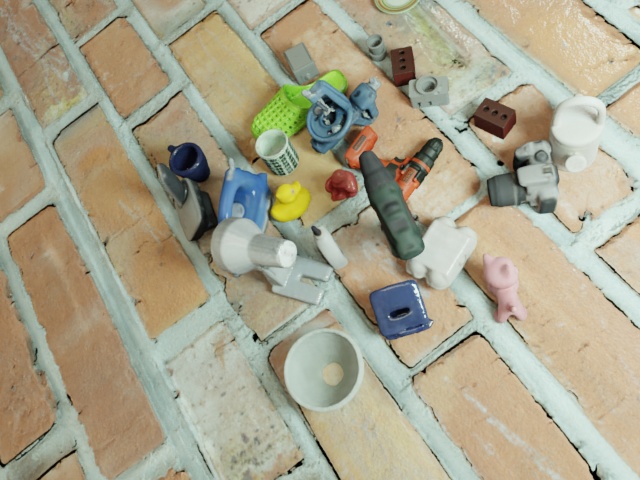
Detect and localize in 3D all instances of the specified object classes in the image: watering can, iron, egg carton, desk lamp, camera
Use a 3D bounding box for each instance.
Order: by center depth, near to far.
[{"bbox_3d":[0.511,-0.216,1.137,0.100,0.194,0.173,-17,65,11],"label":"watering can"},{"bbox_3d":[0.415,-0.128,1.185,0.136,0.101,0.143,-9,67,14],"label":"camera"},{"bbox_3d":[0.254,0.027,1.192,0.107,0.069,0.150,29,80,25],"label":"egg carton"},{"bbox_3d":[-0.101,0.041,1.217,0.202,0.214,0.118,14,74,22],"label":"desk lamp"},{"bbox_3d":[-0.197,-0.056,1.325,0.118,0.142,0.258,0,69,18],"label":"iron"}]

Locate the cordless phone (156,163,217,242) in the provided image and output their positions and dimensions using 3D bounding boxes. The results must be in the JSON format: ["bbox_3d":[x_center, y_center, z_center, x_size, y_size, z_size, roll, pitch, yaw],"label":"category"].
[{"bbox_3d":[-0.330,-0.092,1.356,0.094,0.185,0.147,-30,63,4],"label":"cordless phone"}]

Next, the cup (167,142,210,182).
[{"bbox_3d":[-0.328,-0.192,1.446,0.117,0.095,0.092,34,82,26],"label":"cup"}]

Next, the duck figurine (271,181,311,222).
[{"bbox_3d":[-0.077,-0.095,1.334,0.104,0.086,0.077,-41,63,-1],"label":"duck figurine"}]

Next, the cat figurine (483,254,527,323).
[{"bbox_3d":[0.357,0.088,1.109,0.067,0.118,0.127,-15,66,11],"label":"cat figurine"}]

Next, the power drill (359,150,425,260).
[{"bbox_3d":[0.150,-0.051,1.177,0.075,0.209,0.229,-26,64,6],"label":"power drill"}]

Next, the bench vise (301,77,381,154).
[{"bbox_3d":[0.037,-0.319,1.312,0.121,0.220,0.207,32,81,26],"label":"bench vise"}]

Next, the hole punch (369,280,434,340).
[{"bbox_3d":[0.165,0.143,1.162,0.108,0.091,0.101,-19,65,10],"label":"hole punch"}]

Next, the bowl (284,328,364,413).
[{"bbox_3d":[0.015,0.269,1.169,0.167,0.075,0.167,-6,68,15],"label":"bowl"}]

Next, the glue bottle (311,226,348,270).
[{"bbox_3d":[0.011,0.004,1.219,0.037,0.173,0.078,-31,63,4],"label":"glue bottle"}]

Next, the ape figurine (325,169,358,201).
[{"bbox_3d":[0.049,-0.132,1.306,0.077,0.092,0.076,31,81,25],"label":"ape figurine"}]
